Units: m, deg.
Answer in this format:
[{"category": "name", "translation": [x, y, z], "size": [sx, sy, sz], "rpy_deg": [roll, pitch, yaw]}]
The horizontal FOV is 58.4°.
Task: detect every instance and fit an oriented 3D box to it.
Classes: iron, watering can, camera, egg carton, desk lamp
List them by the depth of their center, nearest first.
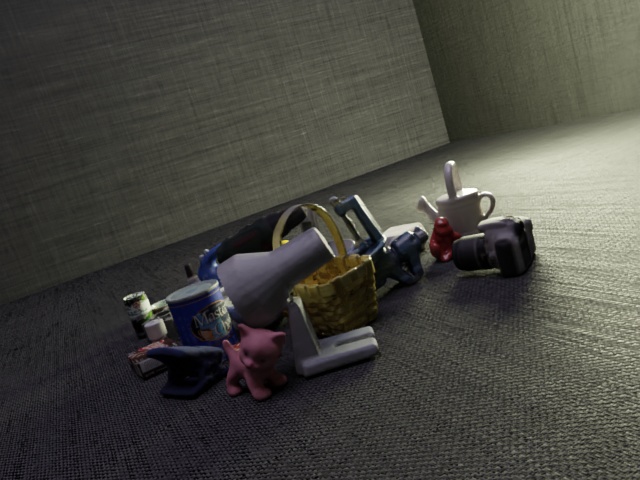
[{"category": "desk lamp", "translation": [-0.035, 0.099, 0.901], "size": [0.203, 0.214, 0.118], "rpy_deg": [-17, 11, 1]}, {"category": "camera", "translation": [0.329, 0.006, 1.098], "size": [0.136, 0.101, 0.143], "rpy_deg": [-10, 13, 34]}, {"category": "watering can", "translation": [0.314, -0.086, 1.336], "size": [0.172, 0.194, 0.101], "rpy_deg": [-16, 11, 7]}, {"category": "egg carton", "translation": [0.194, 0.010, 1.381], "size": [0.107, 0.069, 0.151], "rpy_deg": [-10, 13, 35]}, {"category": "iron", "translation": [-0.260, 0.066, 1.626], "size": [0.258, 0.141, 0.119], "rpy_deg": [-15, 11, 14]}]

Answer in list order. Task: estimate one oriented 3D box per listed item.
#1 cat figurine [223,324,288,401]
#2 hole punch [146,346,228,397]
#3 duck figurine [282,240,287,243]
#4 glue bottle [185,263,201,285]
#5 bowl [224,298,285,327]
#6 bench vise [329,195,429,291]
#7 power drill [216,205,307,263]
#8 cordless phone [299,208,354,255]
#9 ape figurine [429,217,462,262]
[{"category": "cat figurine", "translation": [-0.103, 0.176, 0.874], "size": [0.127, 0.118, 0.067], "rpy_deg": [-8, 15, 42]}, {"category": "hole punch", "translation": [-0.228, 0.208, 0.986], "size": [0.108, 0.091, 0.101], "rpy_deg": [-9, 14, 38]}, {"category": "duck figurine", "translation": [-0.094, 0.043, 1.632], "size": [0.078, 0.086, 0.104], "rpy_deg": [-23, 12, -25]}, {"category": "glue bottle", "translation": [-0.246, 0.130, 1.192], "size": [0.078, 0.173, 0.037], "rpy_deg": [-24, 12, -29]}, {"category": "bowl", "translation": [-0.118, 0.140, 1.204], "size": [0.167, 0.075, 0.167], "rpy_deg": [-17, 11, 4]}, {"category": "bench vise", "translation": [0.107, -0.002, 1.169], "size": [0.208, 0.220, 0.121], "rpy_deg": [-23, 12, -26]}, {"category": "power drill", "translation": [-0.111, 0.046, 1.306], "size": [0.229, 0.208, 0.075], "rpy_deg": [-16, 11, 6]}, {"category": "cordless phone", "translation": [0.013, 0.005, 1.381], "size": [0.147, 0.185, 0.094], "rpy_deg": [-9, 14, 39]}, {"category": "ape figurine", "translation": [0.274, -0.006, 1.268], "size": [0.078, 0.092, 0.076], "rpy_deg": [-17, 11, 3]}]
